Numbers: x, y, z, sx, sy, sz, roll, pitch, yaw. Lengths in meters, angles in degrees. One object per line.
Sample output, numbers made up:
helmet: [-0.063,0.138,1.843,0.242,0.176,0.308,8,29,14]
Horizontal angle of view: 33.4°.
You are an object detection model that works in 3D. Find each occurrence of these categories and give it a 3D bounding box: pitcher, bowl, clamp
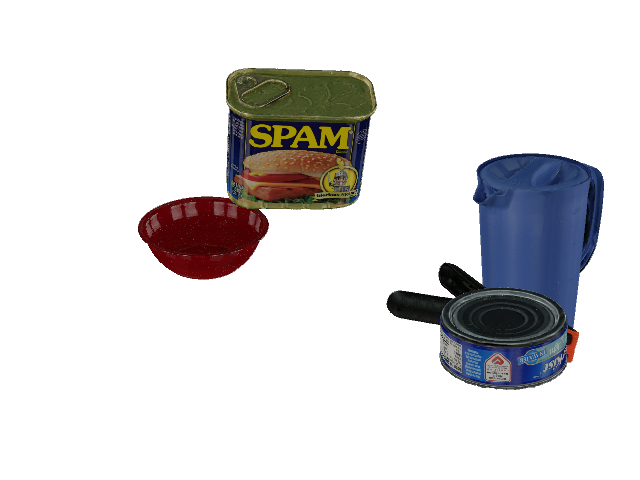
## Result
pitcher: [0.267,0.020,1.310,0.149,0.243,0.145,3,24,14]
bowl: [-0.145,0.003,1.331,0.162,0.055,0.162,1,28,-1]
clamp: [0.159,0.065,0.994,0.172,0.039,0.120,20,30,19]

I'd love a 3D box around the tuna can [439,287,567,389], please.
tuna can: [0.123,0.064,0.718,0.086,0.034,0.086,-3,23,1]

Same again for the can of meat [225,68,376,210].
can of meat: [-0.017,-0.069,0.748,0.102,0.084,0.057,1,41,-7]
